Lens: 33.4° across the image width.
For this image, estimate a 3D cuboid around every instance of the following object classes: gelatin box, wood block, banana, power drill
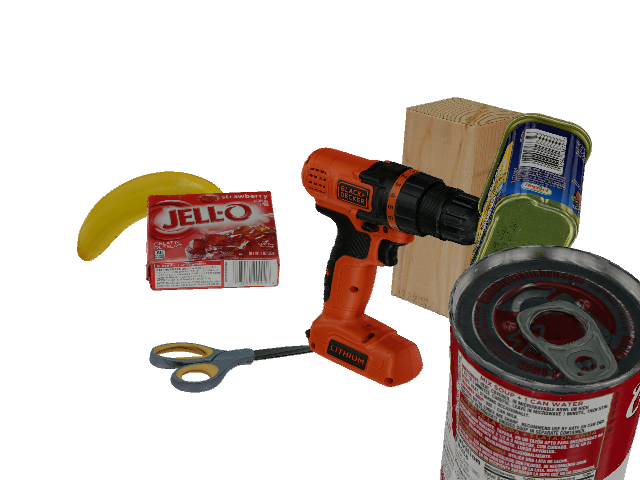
[{"bbox_3d":[-0.075,-0.001,0.737,0.089,0.030,0.073,-2,40,-7],"label":"gelatin box"},{"bbox_3d":[0.142,-0.035,1.116,0.090,0.206,0.090,21,27,39],"label":"wood block"},{"bbox_3d":[-0.169,-0.027,1.019,0.198,0.069,0.037,-13,19,29],"label":"banana"},{"bbox_3d":[0.058,0.025,0.909,0.185,0.188,0.057,22,27,37],"label":"power drill"}]

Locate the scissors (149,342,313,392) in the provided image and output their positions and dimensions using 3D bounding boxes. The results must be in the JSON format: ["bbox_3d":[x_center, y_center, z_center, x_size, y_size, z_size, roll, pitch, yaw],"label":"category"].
[{"bbox_3d":[-0.088,0.140,1.191,0.201,0.016,0.096,3,25,-15],"label":"scissors"}]

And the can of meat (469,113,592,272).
[{"bbox_3d":[0.132,-0.015,0.685,0.057,0.102,0.084,17,45,4],"label":"can of meat"}]

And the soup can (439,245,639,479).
[{"bbox_3d":[0.077,0.062,0.377,0.068,0.102,0.068,-1,39,1],"label":"soup can"}]
